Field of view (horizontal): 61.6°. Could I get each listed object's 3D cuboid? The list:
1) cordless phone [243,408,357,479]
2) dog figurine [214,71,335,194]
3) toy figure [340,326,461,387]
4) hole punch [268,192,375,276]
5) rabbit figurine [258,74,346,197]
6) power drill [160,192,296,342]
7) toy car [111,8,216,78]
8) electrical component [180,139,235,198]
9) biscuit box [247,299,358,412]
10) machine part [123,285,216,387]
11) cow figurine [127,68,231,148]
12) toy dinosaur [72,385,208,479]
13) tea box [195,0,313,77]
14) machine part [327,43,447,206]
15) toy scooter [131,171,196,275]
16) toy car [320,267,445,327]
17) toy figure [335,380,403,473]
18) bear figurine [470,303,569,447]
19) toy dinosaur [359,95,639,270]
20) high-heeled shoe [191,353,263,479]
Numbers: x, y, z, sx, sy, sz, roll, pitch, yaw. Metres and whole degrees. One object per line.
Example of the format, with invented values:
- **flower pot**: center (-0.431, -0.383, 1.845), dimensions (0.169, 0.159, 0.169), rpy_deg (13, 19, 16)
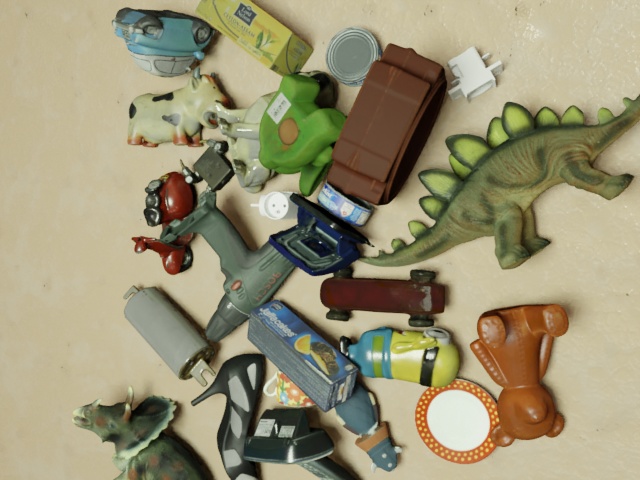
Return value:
- **cordless phone**: center (-0.019, 0.359, 0.875), dimensions (0.184, 0.089, 0.147), rpy_deg (45, 141, -22)
- **dog figurine**: center (-0.057, -0.172, 0.870), dimensions (0.191, 0.172, 0.121), rpy_deg (-16, 48, -5)
- **toy figure**: center (0.121, 0.177, 0.818), dimensions (0.180, 0.082, 0.089), rpy_deg (-5, 102, 16)
- **hole punch**: center (-0.002, -0.002, 0.823), dimensions (0.142, 0.115, 0.092), rpy_deg (33, 99, 33)
- **rabbit figurine**: center (-0.001, -0.142, 0.798), dimensions (0.121, 0.170, 0.159), rpy_deg (45, 117, 25)
- **power drill**: center (-0.161, 0.040, 0.878), dimensions (0.232, 0.086, 0.207), rpy_deg (-40, 105, 10)
- **toy car**: center (-0.256, -0.320, 0.884), dimensions (0.109, 0.161, 0.102), rpy_deg (26, 122, 28)
- **electrical component**: center (-0.194, -0.128, 0.936), dimensions (0.102, 0.045, 0.078), rpy_deg (-38, 78, 17)
- **biscuit box**: center (-0.033, 0.174, 0.840), dimensions (0.203, 0.059, 0.062), rpy_deg (34, 128, 36)
- **machine part**: center (-0.266, 0.161, 0.945), dimensions (0.243, 0.079, 0.079), rpy_deg (40, 105, 25)
- **cow figurine**: center (-0.242, -0.225, 0.933), dimensions (0.195, 0.085, 0.127), rpy_deg (1, 98, 21)
- **toy dinosaur**: center (-0.268, 0.433, 0.954), dimensions (0.192, 0.131, 0.405), rpy_deg (-45, 84, 16)
- **tea box**: center (-0.105, -0.337, 0.868), dimensions (0.170, 0.098, 0.068), rpy_deg (39, 105, 12)
- **machine part**: center (0.099, -0.150, 0.746), dimensions (0.087, 0.201, 0.201), rpy_deg (28, 100, 13)
- **toy scooter**: center (-0.270, -0.029, 0.920), dimensions (0.075, 0.135, 0.183), rpy_deg (-1, 91, 21)
- **toy car**: center (0.095, 0.087, 0.836), dimensions (0.202, 0.053, 0.089), rpy_deg (0, 83, 24)
- **toy figure**: center (0.074, 0.292, 0.851), dimensions (0.064, 0.058, 0.154), rpy_deg (-33, 86, 23)
- **bear figurine**: center (0.278, 0.190, 0.737), dimensions (0.120, 0.132, 0.195), rpy_deg (-8, 83, 4)
- **toy dinosaur**: center (0.247, -0.062, 0.754), dimensions (0.471, 0.105, 0.198), rpy_deg (-39, 72, 22)
- **high-heeled shoe**: center (-0.117, 0.321, 0.930), dimensions (0.145, 0.086, 0.248), rpy_deg (-29, 101, -11)
